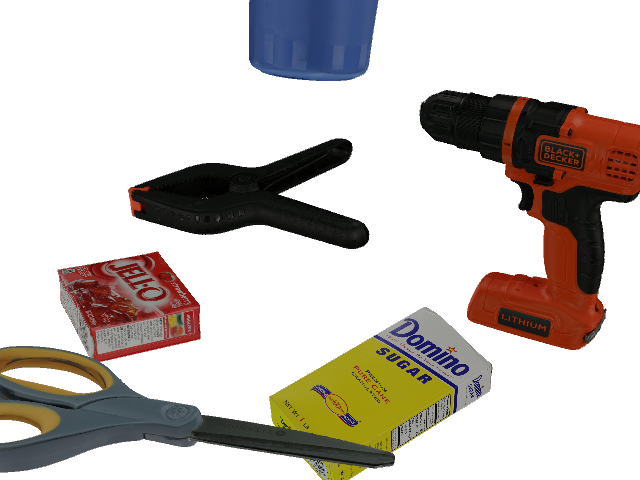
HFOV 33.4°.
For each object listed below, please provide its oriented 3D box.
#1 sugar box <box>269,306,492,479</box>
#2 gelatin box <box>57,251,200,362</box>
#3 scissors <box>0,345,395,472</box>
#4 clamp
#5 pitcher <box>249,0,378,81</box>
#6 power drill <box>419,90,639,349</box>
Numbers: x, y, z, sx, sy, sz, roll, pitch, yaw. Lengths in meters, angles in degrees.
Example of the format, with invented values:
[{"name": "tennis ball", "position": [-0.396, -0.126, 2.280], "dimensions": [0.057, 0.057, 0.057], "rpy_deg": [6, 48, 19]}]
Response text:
[{"name": "sugar box", "position": [0.054, 0.133, 0.931], "dimensions": [0.176, 0.048, 0.093], "rpy_deg": [-30, 50, -21]}, {"name": "gelatin box", "position": [-0.128, 0.041, 0.710], "dimensions": [0.073, 0.030, 0.089], "rpy_deg": [-11, 28, -23]}, {"name": "scissors", "position": [-0.079, 0.086, 0.458], "dimensions": [0.202, 0.016, 0.096], "rpy_deg": [14, 27, 26]}, {"name": "clamp", "position": [-0.061, -0.044, 0.942], "dimensions": [0.210, 0.036, 0.164], "rpy_deg": [0, 32, 4]}, {"name": "pitcher", "position": [0.004, -0.262, 0.912], "dimensions": [0.145, 0.243, 0.149], "rpy_deg": [6, 17, 7]}, {"name": "power drill", "position": [0.158, -0.018, 0.817], "dimensions": [0.185, 0.188, 0.057], "rpy_deg": [16, 34, 25]}]
